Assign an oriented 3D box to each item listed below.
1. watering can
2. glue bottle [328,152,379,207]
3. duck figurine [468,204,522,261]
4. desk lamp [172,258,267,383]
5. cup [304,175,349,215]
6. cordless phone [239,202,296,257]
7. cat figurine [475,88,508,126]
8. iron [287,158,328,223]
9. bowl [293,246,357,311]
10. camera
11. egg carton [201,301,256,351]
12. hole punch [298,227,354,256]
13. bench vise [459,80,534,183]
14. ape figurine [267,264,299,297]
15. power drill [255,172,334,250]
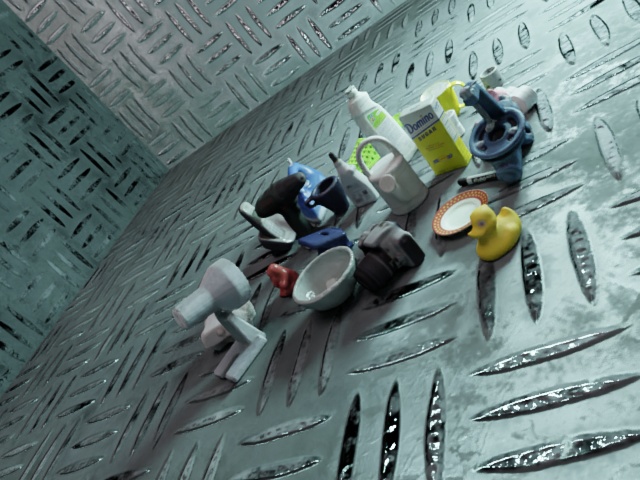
[{"bbox_3d":[0.161,-0.156,1.326,0.101,0.194,0.172,-42,24,0],"label":"watering can"},{"bbox_3d":[0.079,-0.163,1.489,0.078,0.173,0.037,-20,32,40],"label":"glue bottle"},{"bbox_3d":[0.305,-0.027,1.023,0.105,0.086,0.077,-48,25,-14],"label":"duck figurine"},{"bbox_3d":[-0.221,0.179,1.314,0.117,0.214,0.203,-6,42,52],"label":"desk lamp"},{"bbox_3d":[0.025,-0.107,1.571,0.117,0.095,0.091,-37,24,11],"label":"cup"},{"bbox_3d":[-0.150,-0.059,1.645,0.094,0.185,0.147,-31,26,22],"label":"cordless phone"},{"bbox_3d":[0.390,-0.280,1.283,0.128,0.118,0.067,-50,25,-18],"label":"cat figurine"},{"bbox_3d":[-0.048,-0.156,1.708,0.118,0.142,0.258,-36,24,12],"label":"iron"},{"bbox_3d":[0.025,0.097,1.253,0.167,0.075,0.167,-33,25,18],"label":"bowl"},{"bbox_3d":[0.119,0.031,1.188,0.137,0.101,0.142,-48,25,-13],"label":"camera"},{"bbox_3d":[-0.233,0.214,1.453,0.150,0.069,0.107,-34,25,18],"label":"egg carton"},{"bbox_3d":[0.013,0.005,1.406,0.101,0.091,0.108,-48,25,-13],"label":"hole punch"},{"bbox_3d":[0.345,-0.246,1.167,0.121,0.220,0.207,-31,26,24],"label":"bench vise"},{"bbox_3d":[-0.096,0.095,1.418,0.076,0.092,0.077,-39,24,6],"label":"ape figurine"},{"bbox_3d":[-0.062,-0.076,1.510,0.228,0.209,0.076,-15,35,45],"label":"power drill"}]
